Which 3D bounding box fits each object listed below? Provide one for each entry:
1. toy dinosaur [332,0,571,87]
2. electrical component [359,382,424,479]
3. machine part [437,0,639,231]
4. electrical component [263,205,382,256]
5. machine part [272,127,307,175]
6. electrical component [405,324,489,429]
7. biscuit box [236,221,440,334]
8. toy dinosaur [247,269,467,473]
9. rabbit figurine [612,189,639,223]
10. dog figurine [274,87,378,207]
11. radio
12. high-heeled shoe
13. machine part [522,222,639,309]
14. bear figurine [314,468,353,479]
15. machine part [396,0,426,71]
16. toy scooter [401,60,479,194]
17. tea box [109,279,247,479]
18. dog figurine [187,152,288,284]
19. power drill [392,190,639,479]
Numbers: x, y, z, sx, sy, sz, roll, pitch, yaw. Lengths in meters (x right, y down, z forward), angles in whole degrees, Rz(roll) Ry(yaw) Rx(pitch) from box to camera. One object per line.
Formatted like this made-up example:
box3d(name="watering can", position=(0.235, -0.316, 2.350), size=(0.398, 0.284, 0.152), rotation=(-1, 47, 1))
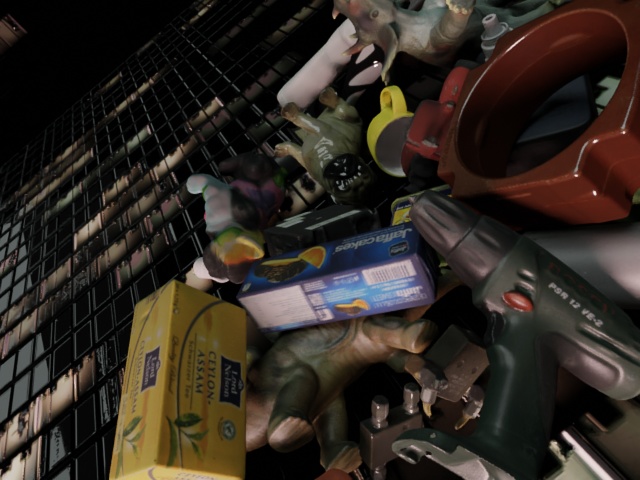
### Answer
box3d(name="toy dinosaur", position=(0.217, -0.308, 0.784), size=(0.192, 0.405, 0.131), rotation=(135, 125, -60))
box3d(name="electrical component", position=(0.068, 0.178, 0.496), size=(0.063, 0.093, 0.021), rotation=(-12, 24, -27))
box3d(name="machine part", position=(0.220, -0.113, 0.499), size=(0.201, 0.087, 0.201), rotation=(-8, 59, 58))
box3d(name="electrical component", position=(-0.001, -0.002, 0.669), size=(0.115, 0.058, 0.134), rotation=(-19, 12, -24))
box3d(name="machine part", position=(-0.055, -0.148, 0.947), size=(0.139, 0.039, 0.084), rotation=(-42, 61, 0))
box3d(name="electrical component", position=(0.124, 0.122, 0.482), size=(0.078, 0.102, 0.045), rotation=(-47, 40, 8))
box3d(name="biscuit box", position=(0.017, 0.040, 0.546), size=(0.203, 0.059, 0.063), rotation=(-15, 31, 25))
box3d(name="toy dinosaur", position=(-0.020, 0.150, 0.576), size=(0.471, 0.105, 0.199), rotation=(-34, 29, -6))
box3d(name="rabbit figurine", position=(0.332, -0.075, 0.485), size=(0.159, 0.121, 0.170), rotation=(-25, 55, 18))
box3d(name="dog figurine", position=(0.043, -0.130, 0.826), size=(0.172, 0.121, 0.191), rotation=(-29, 58, -25))
box3d(name="radio", position=(0.268, -0.174, 0.675), size=(0.131, 0.073, 0.230), rotation=(-16, 42, 31))
box3d(name="high-heeled shoe", position=(0.023, -0.265, 0.920), size=(0.249, 0.145, 0.086), rotation=(-10, 45, 32))
box3d(name="machine part", position=(0.267, 0.022, 0.470), size=(0.243, 0.079, 0.079), rotation=(-5, 50, 39))
box3d(name="bear figurine", position=(-0.055, 0.280, 0.483), size=(0.196, 0.132, 0.120), rotation=(-38, 62, 55))
box3d(name="machine part", position=(0.129, -0.366, 0.906), size=(0.056, 0.179, 0.180), rotation=(-45, 37, -1))
box3d(name="toy scooter", position=(0.138, -0.114, 0.646), size=(0.075, 0.183, 0.135), rotation=(24, 52, 10))
box3d(name="tea box", position=(-0.123, 0.134, 0.495), size=(0.068, 0.098, 0.170), rotation=(-31, 49, 30))
box3d(name="dog figurine", position=(-0.103, -0.028, 0.821), size=(0.191, 0.108, 0.219), rotation=(-27, 47, -15))
box3d(name="power drill", position=(0.133, 0.086, 0.420), size=(0.207, 0.232, 0.086), rotation=(-55, -6, -34))
